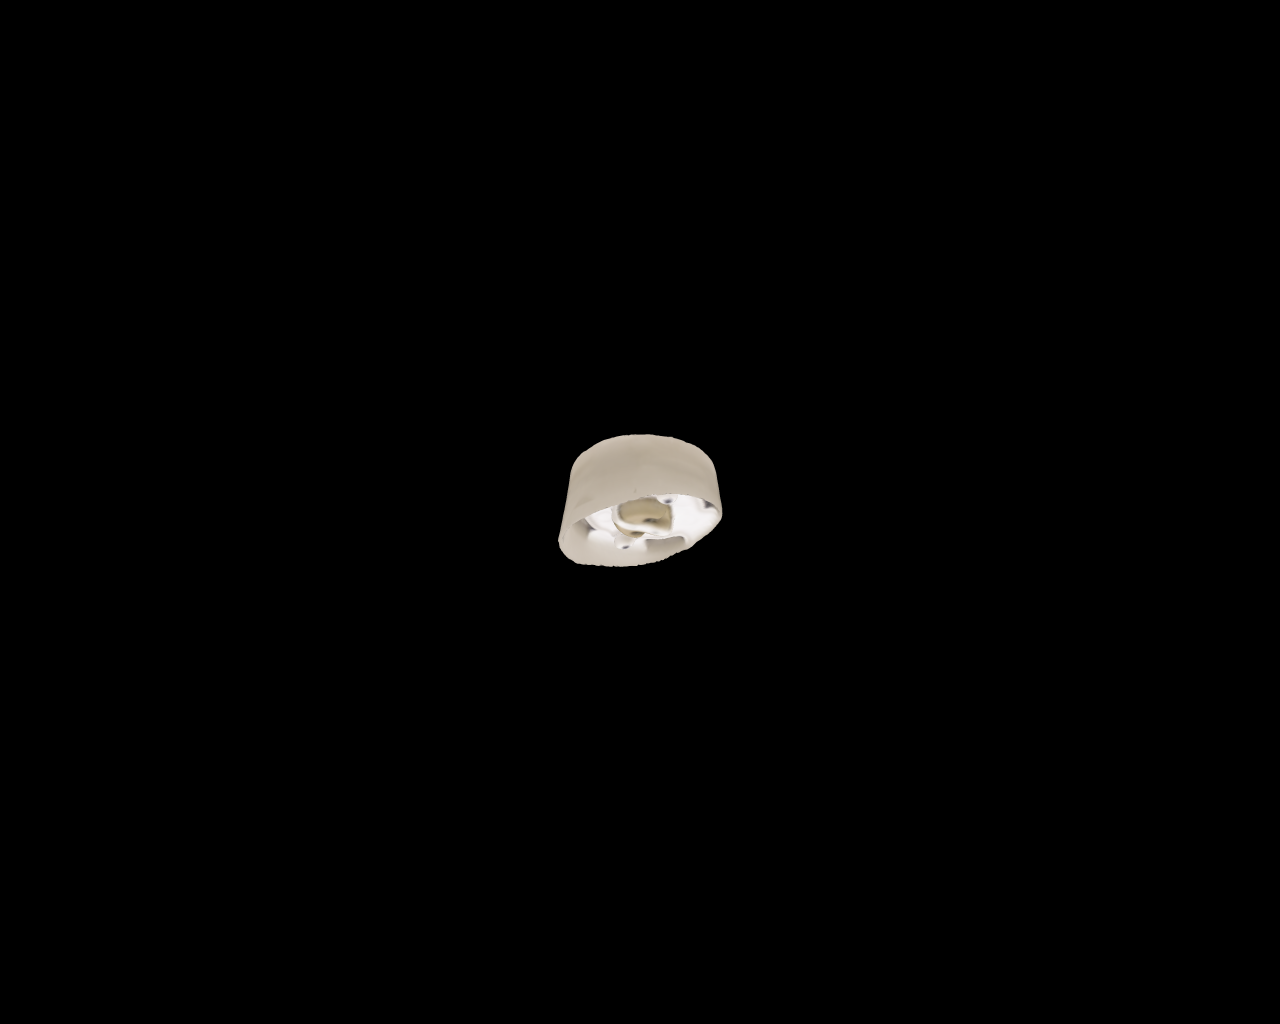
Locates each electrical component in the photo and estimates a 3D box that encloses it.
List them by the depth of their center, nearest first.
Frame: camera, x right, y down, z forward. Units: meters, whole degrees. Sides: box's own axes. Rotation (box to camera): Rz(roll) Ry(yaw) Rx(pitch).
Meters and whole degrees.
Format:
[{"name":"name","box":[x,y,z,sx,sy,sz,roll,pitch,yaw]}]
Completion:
[{"name":"electrical component","box":[0.001,-0.003,0.650,0.099,0.064,0.099,0,-31,0]}]
